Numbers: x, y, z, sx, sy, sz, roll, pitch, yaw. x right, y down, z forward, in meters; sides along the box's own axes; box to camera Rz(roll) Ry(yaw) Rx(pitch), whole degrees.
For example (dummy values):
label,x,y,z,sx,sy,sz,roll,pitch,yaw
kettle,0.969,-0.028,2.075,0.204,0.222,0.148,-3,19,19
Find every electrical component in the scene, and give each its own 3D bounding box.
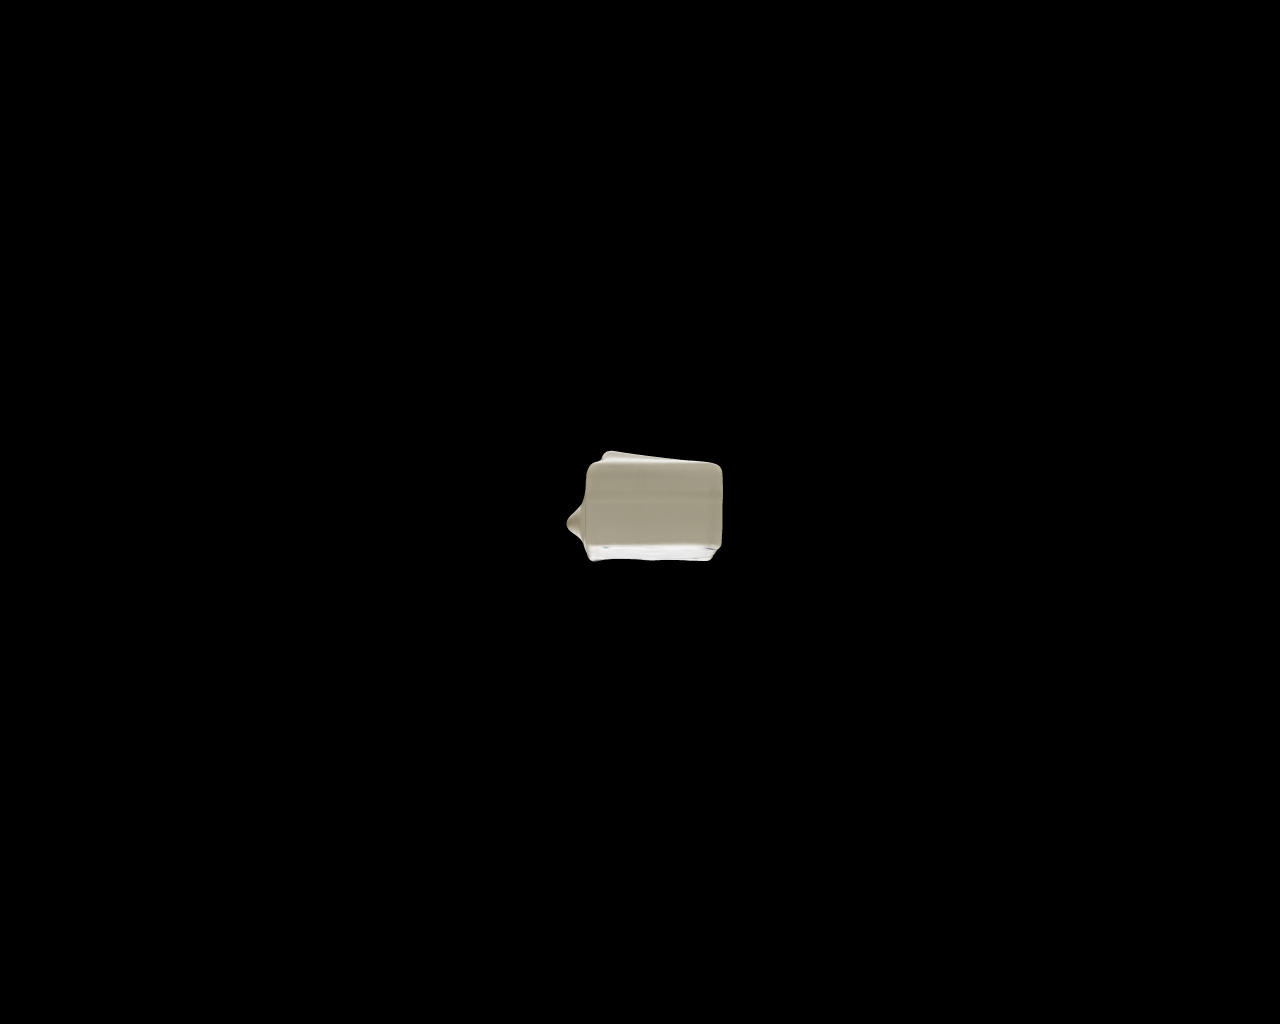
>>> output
label,x,y,z,sx,sy,sz,roll,pitch,yaw
electrical component,0.001,-0.003,0.650,0.096,0.061,0.061,0,-11,-2
